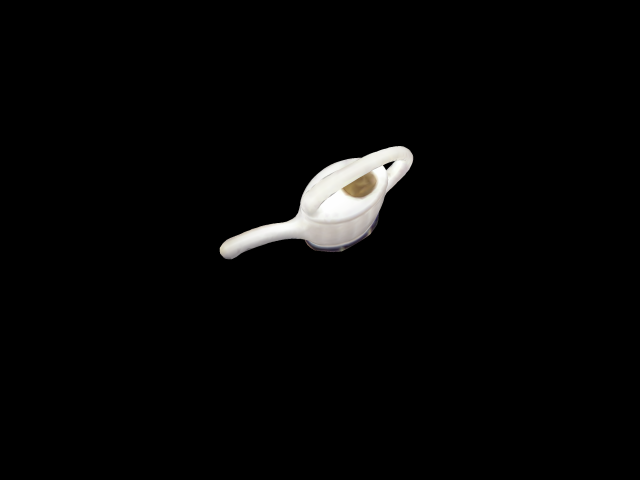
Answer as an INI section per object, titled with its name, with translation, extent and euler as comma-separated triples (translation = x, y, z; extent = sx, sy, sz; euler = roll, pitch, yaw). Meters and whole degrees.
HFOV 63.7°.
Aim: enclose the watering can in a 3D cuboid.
[watering can]
translation = 0.003, -0.043, 0.850
extent = 0.349, 0.105, 0.220
euler = -30, -18, -11
